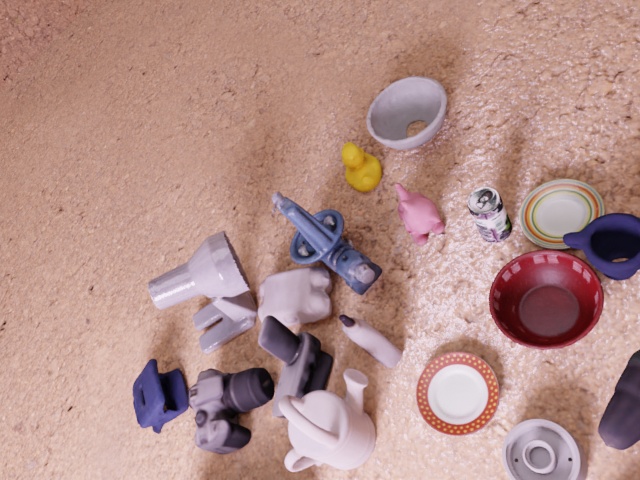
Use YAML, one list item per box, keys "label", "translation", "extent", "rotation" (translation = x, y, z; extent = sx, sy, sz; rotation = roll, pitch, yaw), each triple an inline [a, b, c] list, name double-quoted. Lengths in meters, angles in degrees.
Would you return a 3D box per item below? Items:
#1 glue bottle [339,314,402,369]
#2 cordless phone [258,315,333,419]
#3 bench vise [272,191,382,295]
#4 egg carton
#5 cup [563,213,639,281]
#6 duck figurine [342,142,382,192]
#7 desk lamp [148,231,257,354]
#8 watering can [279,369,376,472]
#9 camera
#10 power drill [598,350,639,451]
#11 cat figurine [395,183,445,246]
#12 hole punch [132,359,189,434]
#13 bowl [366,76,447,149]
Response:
- label: "glue bottle"
  translation: [0.070, 0.152, 0.914]
  extent: [0.077, 0.174, 0.037]
  rotation: [27, 78, 38]
- label: "cordless phone"
  translation: [-0.065, 0.211, 0.948]
  extent: [0.093, 0.186, 0.147]
  rotation: [-2, 62, 29]
- label: "bench vise"
  translation: [0.015, -0.007, 1.010]
  extent: [0.206, 0.220, 0.121]
  rotation: [15, 71, 35]
- label: "egg carton"
  translation: [-0.047, 0.110, 1.073]
  extent: [0.150, 0.070, 0.107]
  rotation: [-14, 56, 22]
- label: "cup"
  translation: [0.423, 0.019, 0.843]
  extent: [0.117, 0.095, 0.092]
  rotation: [5, 65, 32]
- label: "duck figurine"
  translation: [0.075, -0.153, 1.150]
  extent: [0.077, 0.086, 0.104]
  rotation: [-30, 52, 11]
- label: "desk lamp"
  translation: [-0.203, 0.099, 1.075]
  extent: [0.203, 0.214, 0.117]
  rotation: [-34, 51, 8]
- label: "watering can"
  translation: [0.006, 0.273, 0.864]
  extent: [0.100, 0.195, 0.173]
  rotation: [11, 69, 34]
- label: "camera"
  translation: [-0.155, 0.286, 1.009]
  extent: [0.136, 0.101, 0.143]
  rotation: [-22, 54, 17]
- label: "power drill"
  translation: [0.414, 0.170, 0.683]
  extent: [0.075, 0.209, 0.230]
  rotation: [33, 81, 39]
- label: "cat figurine"
  translation: [0.170, -0.052, 1.015]
  extent: [0.067, 0.118, 0.127]
  rotation: [-34, 51, 8]
- label: "hole punch"
  translation: [-0.320, 0.301, 1.101]
  extent: [0.101, 0.091, 0.108]
  rotation: [-35, 51, 7]
- label: "bowl"
  translation: [0.182, -0.242, 1.149]
  extent: [0.167, 0.075, 0.167]
  rotation: [-14, 56, 22]
